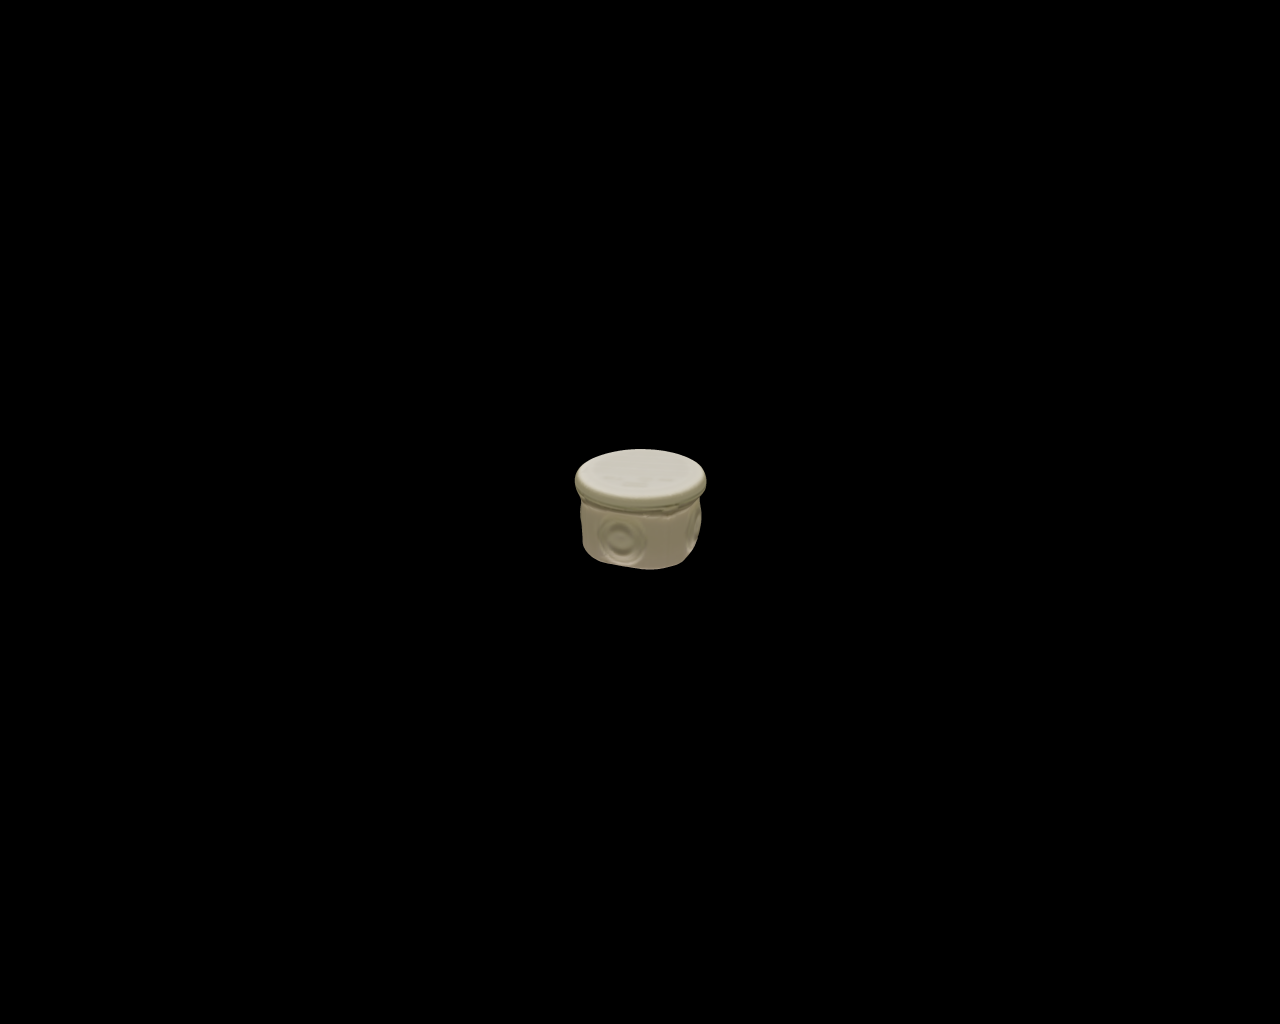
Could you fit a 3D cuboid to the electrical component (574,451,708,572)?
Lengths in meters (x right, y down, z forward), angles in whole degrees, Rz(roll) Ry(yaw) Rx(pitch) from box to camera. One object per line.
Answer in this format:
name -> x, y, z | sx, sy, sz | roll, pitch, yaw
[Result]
electrical component -> 0.001, -0.003, 0.650 | 0.080, 0.050, 0.080 | 0, 25, 0
